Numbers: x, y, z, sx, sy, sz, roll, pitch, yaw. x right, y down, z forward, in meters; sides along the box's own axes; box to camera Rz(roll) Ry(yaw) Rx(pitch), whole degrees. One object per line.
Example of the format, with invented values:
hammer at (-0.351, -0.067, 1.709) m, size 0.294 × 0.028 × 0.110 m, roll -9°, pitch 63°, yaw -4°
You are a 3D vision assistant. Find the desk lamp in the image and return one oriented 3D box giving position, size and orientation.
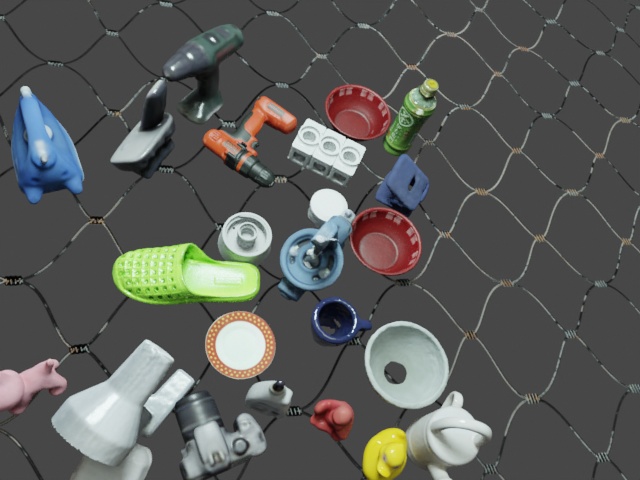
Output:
desk lamp at (-0.296, 0.247, 0.892) m, size 0.118 × 0.213 × 0.203 m, roll 36°, pitch 60°, yaw 5°

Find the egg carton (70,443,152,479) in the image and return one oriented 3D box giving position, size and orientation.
egg carton at (-0.336, 0.386, 0.894) m, size 0.107 × 0.069 × 0.150 m, roll 21°, pitch 60°, yaw -5°

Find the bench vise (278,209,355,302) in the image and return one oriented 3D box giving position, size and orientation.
bench vise at (-0.001, -0.001, 1.096) m, size 0.121 × 0.219 × 0.207 m, roll 22°, pitch 60°, yaw -4°

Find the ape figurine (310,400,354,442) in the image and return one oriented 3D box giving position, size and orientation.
ape figurine at (0.031, 0.316, 1.018) m, size 0.076 × 0.092 × 0.077 m, roll -14°, pitch 68°, yaw -21°

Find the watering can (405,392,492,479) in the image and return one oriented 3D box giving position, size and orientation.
watering can at (0.228, 0.351, 0.997) m, size 0.101 × 0.194 × 0.173 m, roll 2°, pitch 63°, yaw -14°

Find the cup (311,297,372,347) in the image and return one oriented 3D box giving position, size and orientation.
cup at (0.033, 0.167, 1.092) m, size 0.118 × 0.095 × 0.091 m, roll 8°, pitch 62°, yaw -11°

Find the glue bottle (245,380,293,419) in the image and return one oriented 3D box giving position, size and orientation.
glue bottle at (-0.079, 0.262, 0.968) m, size 0.078 × 0.173 × 0.037 m, roll 22°, pitch 60°, yaw -3°

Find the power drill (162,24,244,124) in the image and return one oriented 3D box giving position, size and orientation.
power drill at (-0.249, -0.347, 1.209) m, size 0.075 × 0.208 × 0.230 m, roll 34°, pitch 60°, yaw 3°

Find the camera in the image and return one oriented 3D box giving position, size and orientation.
camera at (-0.176, 0.317, 0.955) m, size 0.143 × 0.100 × 0.136 m, roll -18°, pitch 70°, yaw -23°

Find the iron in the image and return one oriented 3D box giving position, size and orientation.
iron at (-0.540, -0.205, 1.095) m, size 0.119 × 0.141 × 0.258 m, roll -17°, pitch 70°, yaw -22°

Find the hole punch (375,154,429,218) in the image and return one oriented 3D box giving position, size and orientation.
hole punch at (0.194, -0.123, 1.287) m, size 0.101 × 0.091 × 0.109 m, roll 30°, pitch 60°, yaw 1°

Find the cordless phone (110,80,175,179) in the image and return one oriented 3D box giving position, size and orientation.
cordless phone at (-0.349, -0.223, 1.132) m, size 0.094 × 0.185 × 0.148 m, roll 24°, pitch 60°, yaw -2°

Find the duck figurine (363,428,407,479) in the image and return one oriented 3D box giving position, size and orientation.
duck figurine at (0.126, 0.380, 1.016) m, size 0.077 × 0.086 × 0.105 m, roll 37°, pitch 60°, yaw 5°

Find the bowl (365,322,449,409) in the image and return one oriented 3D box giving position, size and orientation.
bowl at (0.155, 0.246, 1.099) m, size 0.168 × 0.074 × 0.167 m, roll 7°, pitch 62°, yaw -12°

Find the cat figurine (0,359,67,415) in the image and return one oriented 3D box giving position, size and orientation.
cat figurine at (-0.477, 0.229, 0.906) m, size 0.128 × 0.117 × 0.067 m, roll -29°, pitch 74°, yaw -26°
